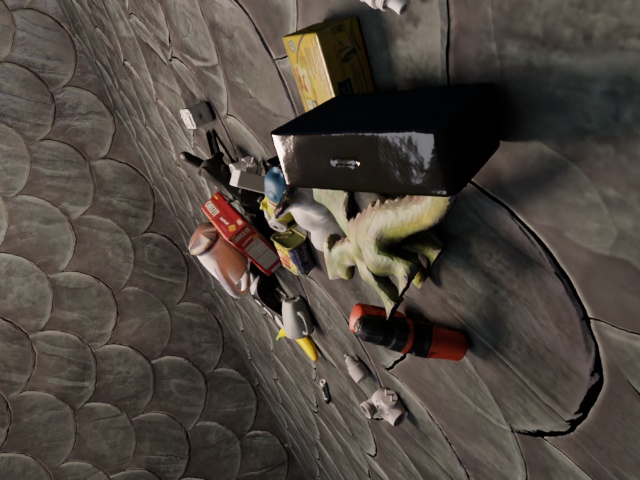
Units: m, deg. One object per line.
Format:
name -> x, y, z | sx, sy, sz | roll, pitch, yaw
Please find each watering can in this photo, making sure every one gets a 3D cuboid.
watering can -> -0.279, 0.029, 1.498 | 0.221, 0.103, 0.354 | 53, -171, -29

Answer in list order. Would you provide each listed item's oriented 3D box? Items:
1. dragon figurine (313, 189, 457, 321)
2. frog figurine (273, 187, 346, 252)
dragon figurine -> 0.059, -0.030, 0.727 | 0.245, 0.124, 0.401 | 43, 155, 21
frog figurine -> 0.003, -0.048, 0.952 | 0.159, 0.125, 0.135 | 26, 151, -10
